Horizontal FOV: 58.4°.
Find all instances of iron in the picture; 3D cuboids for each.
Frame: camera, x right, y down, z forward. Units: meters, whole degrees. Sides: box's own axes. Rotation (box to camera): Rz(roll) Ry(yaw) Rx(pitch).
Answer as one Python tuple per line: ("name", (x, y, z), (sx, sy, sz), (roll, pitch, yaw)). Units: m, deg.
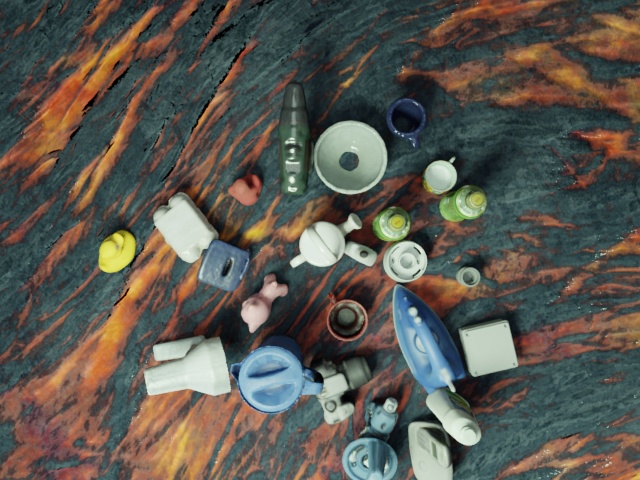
("iron", (0.234, 0.220, 1.280), (0.118, 0.141, 0.258), (-27, 89, 0))

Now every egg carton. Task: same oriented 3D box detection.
("egg carton", (-0.310, -0.028, 1.321), (0.107, 0.069, 0.150), (-39, 89, 0))

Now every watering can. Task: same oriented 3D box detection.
("watering can", (0.010, 0.003, 1.257), (0.101, 0.194, 0.173), (33, 90, 1))

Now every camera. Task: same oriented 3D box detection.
("camera", (0.055, 0.330, 1.301), (0.137, 0.101, 0.143), (-22, 89, 0))

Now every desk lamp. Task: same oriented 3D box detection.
("desk lamp", (-0.283, 0.279, 1.247), (0.203, 0.213, 0.118), (-11, 89, 0))

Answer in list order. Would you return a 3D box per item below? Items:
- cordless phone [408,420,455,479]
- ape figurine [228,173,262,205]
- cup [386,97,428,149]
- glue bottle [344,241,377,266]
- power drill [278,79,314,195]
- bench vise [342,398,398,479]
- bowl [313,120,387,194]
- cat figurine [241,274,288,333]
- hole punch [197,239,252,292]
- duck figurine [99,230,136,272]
("cordless phone", (0.254, 0.484, 1.257), (0.094, 0.185, 0.148), (-10, 89, 1))
("ape figurine", (-0.173, -0.119, 1.309), (0.078, 0.092, 0.076), (-6, 89, 1))
("cup", (0.198, -0.259, 1.307), (0.091, 0.095, 0.118), (-20, 89, 0))
("glue bottle", (0.092, 0.030, 1.267), (0.078, 0.173, 0.037), (25, 90, 1))
("power drill", (-0.054, -0.210, 1.251), (0.075, 0.208, 0.230), (0, 90, 1))
("bench vise", (0.111, 0.450, 1.240), (0.121, 0.219, 0.208), (3, 90, 1))
("bowl", (0.069, -0.186, 1.317), (0.167, 0.074, 0.167), (0, 90, 0))
("cat figurine", (-0.132, 0.142, 1.295), (0.067, 0.117, 0.128), (36, 90, 1))
("hole punch", (-0.216, 0.057, 1.309), (0.101, 0.091, 0.109), (22, 90, 1))
("duck figurine", (-0.475, 0.026, 1.313), (0.077, 0.086, 0.104), (32, 90, 1))
